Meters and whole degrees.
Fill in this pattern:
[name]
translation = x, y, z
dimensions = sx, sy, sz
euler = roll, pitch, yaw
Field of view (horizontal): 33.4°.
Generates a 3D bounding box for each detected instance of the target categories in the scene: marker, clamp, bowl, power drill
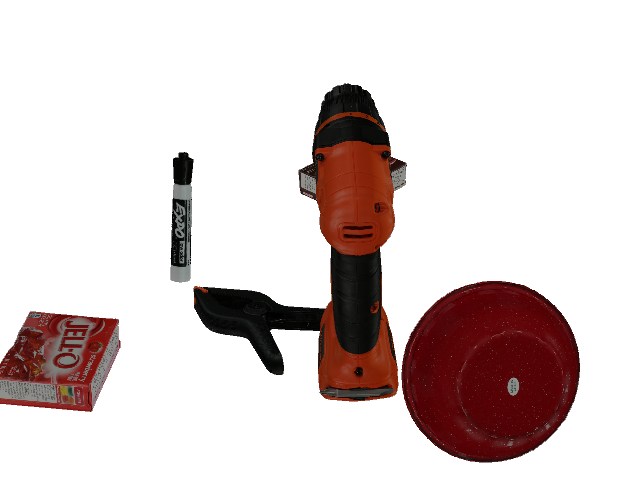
[marker]
translation = -0.128, -0.021, 0.987
dimensions = 0.020, 0.121, 0.020
euler = 3, 15, -1
[clamp]
translation = -0.075, 0.097, 1.248
dimensions = 0.210, 0.036, 0.164
euler = 14, 23, 28
[bowl]
translation = 0.153, 0.117, 0.906
dimensions = 0.162, 0.162, 0.055
euler = 0, 5, -9
[power drill]
translation = 0.022, 0.002, 0.743
dimensions = 0.057, 0.188, 0.184
euler = -2, 32, 3

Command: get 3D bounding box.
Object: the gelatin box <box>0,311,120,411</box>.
[gelatin box]
translation = -0.200, 0.091, 0.820
dimensions = 0.073, 0.030, 0.089
euler = 5, 31, 4

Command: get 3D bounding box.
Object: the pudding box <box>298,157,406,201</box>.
[pudding box]
translation = 0.042, -0.080, 1.367
dimensions = 0.090, 0.039, 0.113
euler = 25, 43, 37
